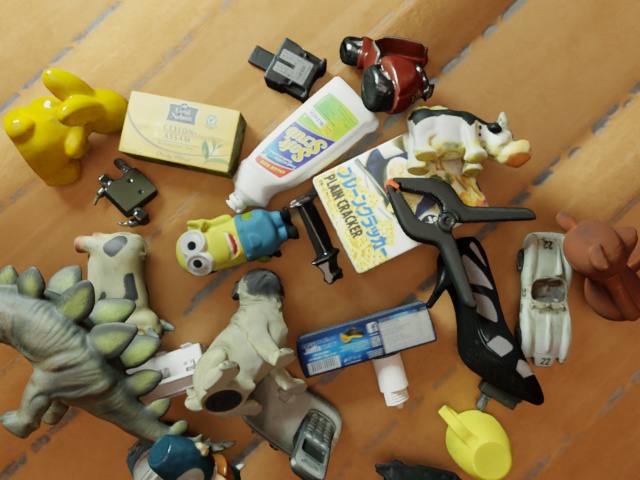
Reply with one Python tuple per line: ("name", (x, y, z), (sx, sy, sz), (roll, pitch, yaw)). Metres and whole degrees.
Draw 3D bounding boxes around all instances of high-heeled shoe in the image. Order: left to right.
("high-heeled shoe", (0.260, 0.113, 0.797), (0.249, 0.086, 0.145), (45, 63, -1))

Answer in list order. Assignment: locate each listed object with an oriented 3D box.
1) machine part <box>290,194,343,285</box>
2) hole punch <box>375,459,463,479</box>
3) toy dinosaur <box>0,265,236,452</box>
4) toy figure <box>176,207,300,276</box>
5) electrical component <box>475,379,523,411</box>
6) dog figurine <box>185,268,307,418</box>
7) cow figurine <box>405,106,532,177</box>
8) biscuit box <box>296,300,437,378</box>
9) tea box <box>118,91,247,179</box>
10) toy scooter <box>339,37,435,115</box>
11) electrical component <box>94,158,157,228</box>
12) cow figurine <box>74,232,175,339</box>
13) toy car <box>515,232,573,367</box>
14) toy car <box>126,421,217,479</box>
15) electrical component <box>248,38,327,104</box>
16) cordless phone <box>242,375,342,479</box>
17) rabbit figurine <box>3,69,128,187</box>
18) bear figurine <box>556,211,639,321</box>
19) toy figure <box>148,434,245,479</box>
("machine part", (-0.002, -0.002, 0.804), (0.039, 0.084, 0.139), (-23, 87, 20))
("hole punch", (0.144, 0.393, 0.787), (0.142, 0.092, 0.116), (8, 59, 5))
("toy dinosaur", (-0.323, 0.161, 0.706), (0.198, 0.105, 0.471), (-44, 103, -3))
("toy figure", (-0.125, 0.004, 0.806), (0.180, 0.089, 0.082), (-19, 71, -9))
("electrical component", (0.278, 0.225, 0.814), (0.063, 0.021, 0.094), (33, 88, 2))
("dog figurine", (-0.117, 0.136, 0.759), (0.172, 0.121, 0.191), (-12, 42, -14))
("cow figurine", (0.204, -0.141, 0.744), (0.167, 0.068, 0.098), (1, 68, 0))
("biscuit box", (0.066, 0.147, 0.802), (0.203, 0.063, 0.059), (-16, 88, 1))
("tea box", (-0.206, -0.158, 0.820), (0.170, 0.068, 0.098), (10, 88, 3))
("toy scooter", (0.115, -0.250, 0.795), (0.135, 0.075, 0.184), (-4, 46, -18))
("electrical component", (-0.300, -0.068, 0.832), (0.102, 0.045, 0.078), (38, 60, 0))
("cow figurine", (-0.290, 0.085, 0.803), (0.127, 0.085, 0.194), (-1, 93, 10))
("toy car", (0.335, 0.088, 0.802), (0.074, 0.056, 0.201), (2, 87, 1))
("toy car", (-0.211, 0.346, 0.780), (0.161, 0.103, 0.109), (42, 88, 1))
("electrical component", (-0.055, -0.269, 0.833), (0.119, 0.048, 0.075), (32, 88, 1))
("cordless phone", (-0.046, 0.264, 0.739), (0.147, 0.184, 0.088), (35, 93, 2))
("rabbit figurine", (-0.368, -0.182, 0.798), (0.173, 0.162, 0.122), (-24, 74, -17))
("bear figurine", (0.410, 0.026, 0.740), (0.132, 0.120, 0.195), (-30, 129, 9))
("toy figure", (-0.158, 0.307, 0.712), (0.064, 0.058, 0.154), (-24, 130, 27))
